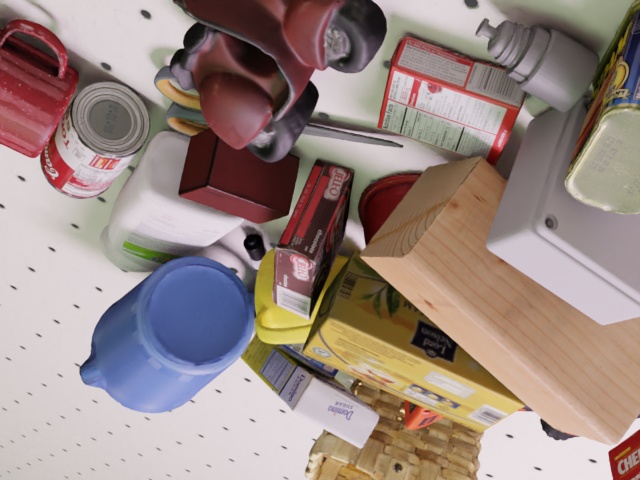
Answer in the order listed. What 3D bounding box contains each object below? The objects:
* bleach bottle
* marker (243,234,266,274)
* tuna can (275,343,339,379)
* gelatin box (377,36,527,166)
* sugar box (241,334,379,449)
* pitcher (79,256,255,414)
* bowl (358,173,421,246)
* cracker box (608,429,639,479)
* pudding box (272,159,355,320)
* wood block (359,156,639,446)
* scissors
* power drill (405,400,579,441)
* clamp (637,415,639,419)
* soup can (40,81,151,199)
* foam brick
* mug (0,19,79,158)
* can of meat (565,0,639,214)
[{"bbox_3d":[-0.152,-0.018,0.978,0.102,0.068,0.251,20,157,-21],"label":"bleach bottle"},{"bbox_3d":[-0.054,0.031,1.044,0.020,0.020,0.121,13,151,18],"label":"marker"},{"bbox_3d":[-0.013,0.105,1.092,0.086,0.034,0.086,32,179,1],"label":"tuna can"},{"bbox_3d":[0.087,-0.092,0.710,0.089,0.030,0.073,20,154,6],"label":"gelatin box"},{"bbox_3d":[-0.013,0.153,1.124,0.093,0.048,0.176,32,176,-24],"label":"sugar box"},{"bbox_3d":[-0.135,0.089,1.045,0.145,0.149,0.243,28,159,-11],"label":"pitcher"},{"bbox_3d":[0.099,0.016,0.864,0.162,0.055,0.162,18,153,9],"label":"bowl"},{"bbox_3d":[0.361,0.200,0.835,0.213,0.072,0.164,39,115,-12],"label":"cracker box"},{"bbox_3d":[-0.006,0.001,0.879,0.039,0.090,0.113,22,153,6],"label":"pudding box"},{"bbox_3d":[0.142,0.044,0.761,0.206,0.090,0.091,41,168,-13],"label":"wood block"},{"bbox_3d":[-0.043,-0.099,0.806,0.202,0.016,0.096,5,153,32],"label":"scissors"},{"bbox_3d":[0.175,0.149,0.993,0.187,0.057,0.184,2,156,-2],"label":"power drill"},{"bbox_3d":[0.319,0.132,0.917,0.120,0.039,0.171,3,148,12],"label":"clamp"},{"bbox_3d":[-0.189,-0.082,0.892,0.068,0.068,0.102,31,151,-16],"label":"soup can"},{"bbox_3d":[-0.064,-0.051,0.848,0.078,0.051,0.053,20,163,-31],"label":"foam brick"},{"bbox_3d":[-0.239,-0.125,0.846,0.081,0.093,0.117,27,127,-19],"label":"mug"},{"bbox_3d":[0.184,-0.074,0.609,0.057,0.084,0.102,21,153,5],"label":"can of meat"}]
